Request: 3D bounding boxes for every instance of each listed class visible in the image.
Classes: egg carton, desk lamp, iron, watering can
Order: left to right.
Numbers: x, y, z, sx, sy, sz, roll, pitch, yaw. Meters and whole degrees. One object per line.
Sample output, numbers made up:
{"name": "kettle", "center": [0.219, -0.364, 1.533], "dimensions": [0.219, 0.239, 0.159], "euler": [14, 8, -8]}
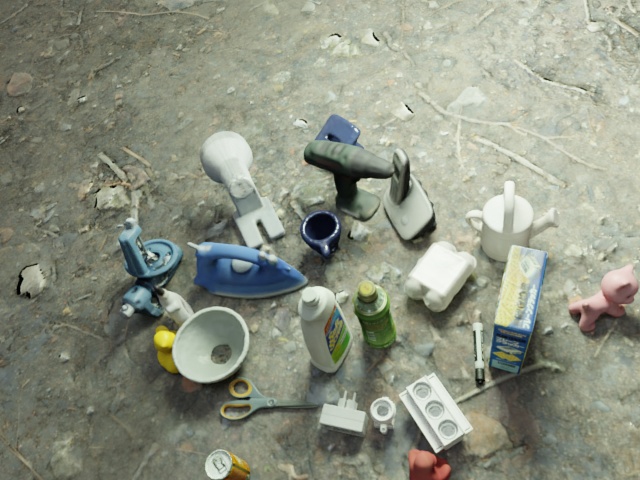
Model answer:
{"name": "desk lamp", "center": [-0.179, -0.120, 1.325], "dimensions": [0.118, 0.214, 0.203], "euler": [-28, 57, -4]}
{"name": "iron", "center": [-0.163, 0.051, 1.261], "dimensions": [0.257, 0.142, 0.118], "euler": [4, 61, 15]}
{"name": "egg carton", "center": [0.249, 0.075, 1.195], "dimensions": [0.107, 0.069, 0.150], "euler": [31, 70, 27]}
{"name": "watering can", "center": [0.388, -0.045, 1.161], "dimensions": [0.172, 0.194, 0.101], "euler": [-14, 57, 5]}

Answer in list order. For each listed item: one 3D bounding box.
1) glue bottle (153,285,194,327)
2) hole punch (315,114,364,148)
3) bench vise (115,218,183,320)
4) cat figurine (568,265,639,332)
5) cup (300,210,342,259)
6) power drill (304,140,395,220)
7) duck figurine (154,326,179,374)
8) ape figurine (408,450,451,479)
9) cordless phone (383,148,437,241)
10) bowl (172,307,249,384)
{"name": "glue bottle", "center": [-0.314, 0.139, 1.224], "dimensions": [0.037, 0.173, 0.078], "euler": [-33, 58, -7]}
{"name": "hole punch", "center": [0.044, -0.241, 1.419], "dimensions": [0.101, 0.091, 0.108], "euler": [-44, 60, -14]}
{"name": "bench vise", "center": [-0.383, 0.064, 1.257], "dimensions": [0.121, 0.220, 0.207], "euler": [-6, 58, 10]}
{"name": "cat figurine", "center": [0.543, 0.104, 1.081], "dimensions": [0.128, 0.118, 0.067], "euler": [-27, 57, -4]}
{"name": "cup", "center": [0.012, 0.005, 1.276], "dimensions": [0.091, 0.095, 0.117], "euler": [-16, 57, 4]}
{"name": "power drill", "center": [0.075, -0.138, 1.280], "dimensions": [0.228, 0.209, 0.076], "euler": [25, 68, 25]}
{"name": "duck figurine", "center": [-0.322, 0.229, 1.223], "dimensions": [0.077, 0.086, 0.104], "euler": [-28, 57, -4]}
{"name": "ape figurine", "center": [0.186, 0.397, 1.002], "dimensions": [0.076, 0.092, 0.077], "euler": [-41, 59, -12]}
{"name": "cordless phone", "center": [0.191, -0.100, 1.244], "dimensions": [0.094, 0.185, 0.147], "euler": [-25, 57, -3]}
{"name": "bowl", "center": [-0.219, 0.230, 1.206], "dimensions": [0.167, 0.075, 0.167], "euler": [-6, 59, 10]}
